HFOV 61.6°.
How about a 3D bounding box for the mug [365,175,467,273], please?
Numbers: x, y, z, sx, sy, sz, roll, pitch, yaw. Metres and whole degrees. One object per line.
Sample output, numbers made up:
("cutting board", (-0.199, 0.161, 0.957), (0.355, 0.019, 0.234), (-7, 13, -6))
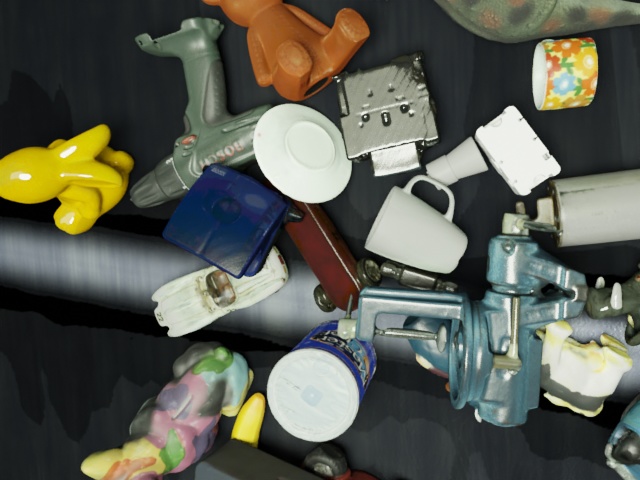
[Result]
("mug", (0.123, -0.016, 0.639), (0.107, 0.081, 0.109), (27, 100, -1))

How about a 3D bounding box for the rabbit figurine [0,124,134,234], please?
("rabbit figurine", (-0.328, -0.078, 0.695), (0.162, 0.173, 0.121), (-15, 87, 19))

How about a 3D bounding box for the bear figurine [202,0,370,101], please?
("bear figurine", (-0.050, -0.269, 0.637), (0.120, 0.132, 0.196), (-32, 91, -16))

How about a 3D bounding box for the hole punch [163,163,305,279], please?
("hole punch", (-0.107, -0.022, 0.632), (0.142, 0.092, 0.115), (28, 96, 10))

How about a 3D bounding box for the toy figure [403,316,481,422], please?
("toy figure", (0.166, 0.148, 0.650), (0.064, 0.058, 0.154), (-41, 89, 19))

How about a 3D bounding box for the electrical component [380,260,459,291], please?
("electrical component", (0.120, 0.045, 0.648), (0.094, 0.063, 0.021), (16, 99, 16))

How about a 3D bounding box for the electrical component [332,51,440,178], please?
("electrical component", (0.083, -0.144, 0.646), (0.115, 0.058, 0.134), (-12, 91, 17))

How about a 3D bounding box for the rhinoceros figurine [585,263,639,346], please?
("rhinoceros figurine", (0.392, 0.069, 0.578), (0.190, 0.073, 0.112), (-10, 94, 14))

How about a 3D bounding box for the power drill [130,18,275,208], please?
("power drill", (-0.171, -0.165, 0.696), (0.232, 0.086, 0.207), (-15, 87, 13))

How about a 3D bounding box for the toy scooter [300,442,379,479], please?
("toy scooter", (0.046, 0.356, 0.688), (0.184, 0.075, 0.135), (25, 101, 14))

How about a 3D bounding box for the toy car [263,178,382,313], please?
("toy car", (-0.001, -0.002, 0.681), (0.089, 0.053, 0.202), (-36, 84, 34))

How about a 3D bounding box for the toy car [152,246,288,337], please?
("toy car", (-0.137, 0.067, 0.718), (0.202, 0.056, 0.073), (-25, 89, 14))

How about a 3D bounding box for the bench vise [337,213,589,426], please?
("bench vise", (0.139, 0.077, 0.555), (0.241, 0.129, 0.223), (3, 105, 7))

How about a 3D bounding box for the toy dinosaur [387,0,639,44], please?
("toy dinosaur", (0.184, -0.294, 0.583), (0.405, 0.131, 0.192), (40, 115, 3))

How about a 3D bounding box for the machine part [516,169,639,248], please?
("machine part", (0.341, -0.038, 0.580), (0.243, 0.079, 0.079), (-8, 93, 14))

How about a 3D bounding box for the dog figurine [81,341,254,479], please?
("dog figurine", (-0.186, 0.233, 0.662), (0.108, 0.219, 0.191), (37, 103, 5))

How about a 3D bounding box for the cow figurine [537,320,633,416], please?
("cow figurine", (0.258, 0.130, 0.622), (0.167, 0.068, 0.098), (24, 106, 12))

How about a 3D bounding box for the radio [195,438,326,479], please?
("radio", (-0.047, 0.351, 0.653), (0.230, 0.073, 0.131), (14, 103, 27))

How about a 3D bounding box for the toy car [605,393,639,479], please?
("toy car", (0.386, 0.200, 0.575), (0.109, 0.103, 0.161), (45, 108, 4))
